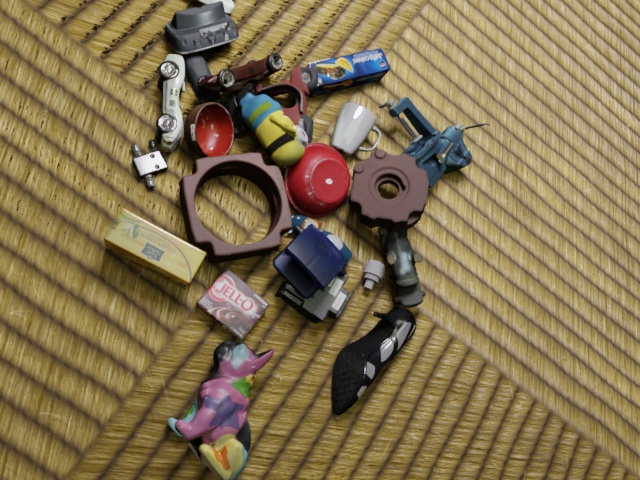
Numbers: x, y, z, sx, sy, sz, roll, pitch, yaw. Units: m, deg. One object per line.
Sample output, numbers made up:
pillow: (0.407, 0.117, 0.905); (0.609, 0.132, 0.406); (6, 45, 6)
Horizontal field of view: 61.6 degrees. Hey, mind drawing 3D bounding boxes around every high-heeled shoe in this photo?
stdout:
high-heeled shoe: (0.116, 0.250, 1.115); (0.145, 0.086, 0.248); (28, 87, -44)

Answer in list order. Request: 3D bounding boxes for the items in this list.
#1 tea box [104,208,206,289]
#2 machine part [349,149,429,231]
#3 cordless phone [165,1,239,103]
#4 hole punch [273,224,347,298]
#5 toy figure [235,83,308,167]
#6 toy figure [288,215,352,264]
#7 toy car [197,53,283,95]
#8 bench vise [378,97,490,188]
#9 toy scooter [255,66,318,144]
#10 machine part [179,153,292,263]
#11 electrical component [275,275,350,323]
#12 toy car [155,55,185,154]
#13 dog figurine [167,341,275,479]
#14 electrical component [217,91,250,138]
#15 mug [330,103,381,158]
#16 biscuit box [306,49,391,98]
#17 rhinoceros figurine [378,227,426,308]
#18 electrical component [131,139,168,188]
tea box: (-0.304, 0.019, 0.992); (0.169, 0.098, 0.068); (31, 70, -12)
machine part: (0.145, -0.105, 1.134); (0.179, 0.056, 0.179); (-1, 70, 2)
cordless phone: (-0.230, -0.393, 1.140); (0.146, 0.089, 0.184); (-26, 98, -24)
hole punch: (-0.013, 0.035, 1.036); (0.142, 0.092, 0.116); (45, 63, 0)
toy figure: (-0.100, -0.228, 1.086); (0.180, 0.089, 0.082); (45, 24, 5)
toy figure: (-0.002, -0.004, 1.128); (0.154, 0.058, 0.064); (39, 29, -5)
toy car: (-0.163, -0.339, 1.112); (0.202, 0.089, 0.053); (-36, 120, -39)
bench vise: (0.242, -0.238, 1.231); (0.223, 0.129, 0.240); (-46, 105, -15)
toy scooter: (-0.078, -0.285, 1.156); (0.135, 0.075, 0.183); (5, 87, 4)
machine part: (-0.169, -0.063, 1.066); (0.201, 0.087, 0.201); (-10, 79, -22)
electrical component: (-0.007, 0.102, 1.098); (0.134, 0.058, 0.115); (37, 70, -8)
toy car: (-0.299, -0.272, 1.076); (0.056, 0.073, 0.201); (2, 76, -18)
dog figurine: (-0.154, 0.294, 0.975); (0.191, 0.108, 0.219); (48, 64, -2)
electrical component: (-0.171, -0.270, 1.140); (0.078, 0.045, 0.102); (-18, 85, -50)
mug: (0.076, -0.233, 1.202); (0.109, 0.081, 0.107); (32, 80, -16)
biscuit box: (0.061, -0.386, 1.238); (0.203, 0.063, 0.059); (-21, 86, -22)
rhinoceros figurine: (0.173, 0.050, 1.151); (0.073, 0.112, 0.190); (-12, 69, -5)
electrical component: (-0.334, -0.150, 1.063); (0.063, 0.021, 0.094); (-22, 84, -23)
